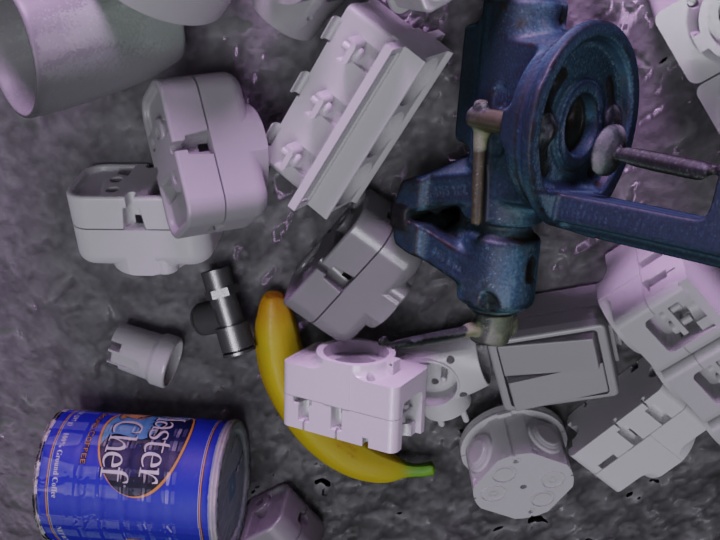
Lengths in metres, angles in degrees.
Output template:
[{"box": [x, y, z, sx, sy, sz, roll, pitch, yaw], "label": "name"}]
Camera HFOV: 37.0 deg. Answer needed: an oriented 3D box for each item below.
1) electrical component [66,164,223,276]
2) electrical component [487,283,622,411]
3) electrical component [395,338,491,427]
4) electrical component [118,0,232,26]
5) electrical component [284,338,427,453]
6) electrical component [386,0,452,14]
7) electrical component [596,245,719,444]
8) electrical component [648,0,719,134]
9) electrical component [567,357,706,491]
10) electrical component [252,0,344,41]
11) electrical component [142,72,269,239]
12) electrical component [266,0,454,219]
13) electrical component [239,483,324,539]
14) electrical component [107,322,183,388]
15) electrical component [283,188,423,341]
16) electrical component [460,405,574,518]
[{"box": [-0.145, -0.035, 0.736, 0.095, 0.053, 0.059, 1, 121, 8], "label": "electrical component"}, {"box": [0.139, 0.054, 0.742, 0.096, 0.061, 0.061, -10, 119, 15], "label": "electrical component"}, {"box": [0.058, 0.083, 0.781, 0.077, 0.044, 0.079, -12, 121, 17], "label": "electrical component"}, {"box": [-0.109, -0.188, 0.613, 0.099, 0.099, 0.064, 29, 127, -9], "label": "electrical component"}, {"box": [-0.003, 0.082, 0.740, 0.089, 0.050, 0.055, 11, 109, 28], "label": "electrical component"}, {"box": [0.046, -0.198, 0.590, 0.100, 0.048, 0.099, -32, 115, -9], "label": "electrical component"}, {"box": [0.227, 0.049, 0.708, 0.062, 0.089, 0.150, -37, 109, 26], "label": "electrical component"}, {"box": [0.243, -0.116, 0.623, 0.089, 0.061, 0.150, -28, 113, 23], "label": "electrical component"}, {"box": [0.201, 0.111, 0.772, 0.056, 0.050, 0.089, 38, 119, -13], "label": "electrical component"}, {"box": [-0.034, -0.174, 0.621, 0.043, 0.079, 0.077, 42, 120, 6], "label": "electrical component"}, {"box": [-0.095, -0.073, 0.676, 0.059, 0.054, 0.095, -11, 82, -25], "label": "electrical component"}, {"box": [-0.006, -0.101, 0.668, 0.063, 0.079, 0.121, 40, 121, 10], "label": "electrical component"}, {"box": [-0.079, 0.226, 0.882, 0.095, 0.053, 0.059, -30, 112, 23], "label": "electrical component"}, {"box": [-0.161, 0.063, 0.806, 0.046, 0.040, 0.040, 18, 122, 5], "label": "electrical component"}, {"box": [0.000, 0.000, 0.735, 0.059, 0.053, 0.095, 35, 119, -13], "label": "electrical component"}, {"box": [0.116, 0.141, 0.795, 0.080, 0.051, 0.080, -3, 129, -3], "label": "electrical component"}]
